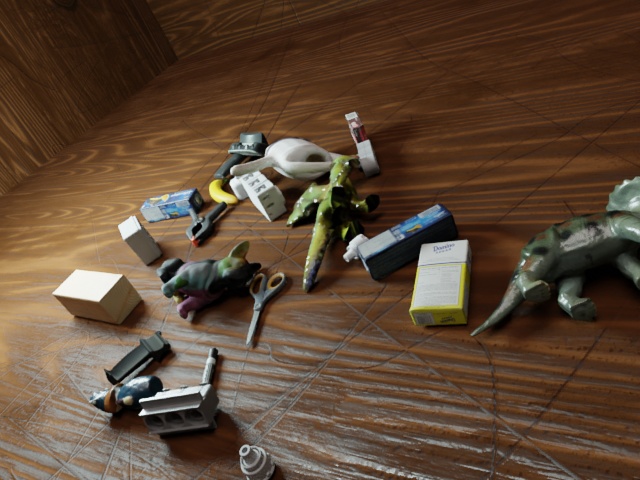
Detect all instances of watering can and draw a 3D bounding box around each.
[{"bbox_3d":[-0.094,-0.221,1.423,0.348,0.102,0.227,-6,20,-22],"label":"watering can"}]

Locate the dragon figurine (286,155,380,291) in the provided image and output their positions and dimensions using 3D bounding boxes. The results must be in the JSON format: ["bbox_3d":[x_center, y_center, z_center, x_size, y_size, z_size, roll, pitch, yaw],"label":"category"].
[{"bbox_3d":[0.004,-0.063,1.243,0.242,0.121,0.416,-5,48,57],"label":"dragon figurine"}]
